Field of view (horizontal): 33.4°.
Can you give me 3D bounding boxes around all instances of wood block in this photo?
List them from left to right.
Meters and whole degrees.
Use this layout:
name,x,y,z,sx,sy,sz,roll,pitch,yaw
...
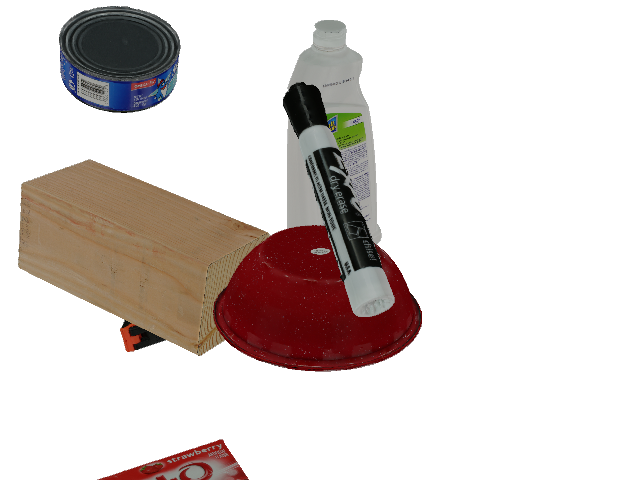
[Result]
name,x,y,z,sx,sy,sz,roll,pitch,yaw
wood block,-0.159,0.010,0.941,0.206,0.090,0.090,22,28,25

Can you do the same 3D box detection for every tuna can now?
name,x,y,z,sx,sy,sz,roll,pitch,yaw
tuna can,-0.146,-0.131,0.775,0.086,0.086,0.034,0,-43,-12

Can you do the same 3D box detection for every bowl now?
name,x,y,z,sx,sy,sz,roll,pitch,yaw
bowl,-0.001,0.032,0.811,0.162,0.055,0.162,2,27,-1

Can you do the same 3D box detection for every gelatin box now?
name,x,y,z,sx,sy,sz,roll,pitch,yaw
gelatin box,-0.080,0.148,0.573,0.089,0.030,0.073,-14,27,-21

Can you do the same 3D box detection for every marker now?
name,x,y,z,sx,sy,sz,roll,pitch,yaw
marker,0.006,-0.022,0.483,0.020,0.121,0.020,-15,-27,-8

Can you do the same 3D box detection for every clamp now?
name,x,y,z,sx,sy,sz,roll,pitch,yaw
clamp,-0.143,0.068,1.161,0.120,0.039,0.171,-6,25,33

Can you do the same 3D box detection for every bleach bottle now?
name,x,y,z,sx,sy,sz,roll,pitch,yaw
bleach bottle,0.014,-0.099,1.065,0.102,0.251,0.068,-24,41,-31
